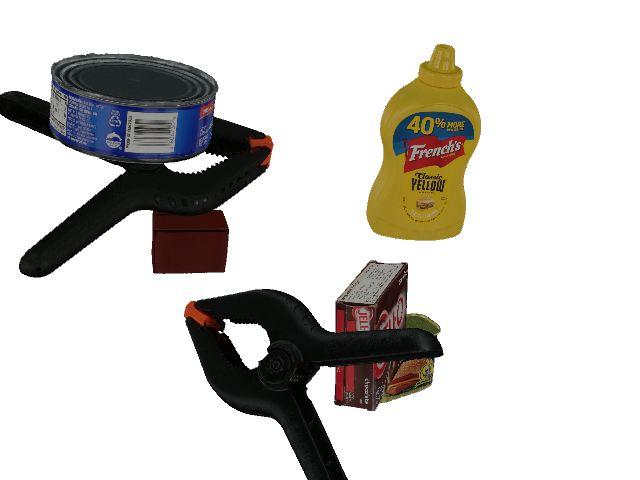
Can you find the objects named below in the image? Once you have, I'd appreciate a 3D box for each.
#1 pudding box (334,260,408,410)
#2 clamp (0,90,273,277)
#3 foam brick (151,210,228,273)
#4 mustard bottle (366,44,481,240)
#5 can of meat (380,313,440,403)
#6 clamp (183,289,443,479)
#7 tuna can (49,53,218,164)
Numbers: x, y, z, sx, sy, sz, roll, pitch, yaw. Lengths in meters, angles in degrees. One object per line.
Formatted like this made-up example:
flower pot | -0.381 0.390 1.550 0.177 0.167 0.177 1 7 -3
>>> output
pudding box | 0.042 0.074 0.873 0.039 0.090 0.113 6 18 14
clamp | -0.138 -0.047 0.807 0.209 0.164 0.036 -2 -32 -12
foam brick | -0.139 0.001 1.131 0.078 0.051 0.053 -1 25 -11
mustard bottle | 0.104 -0.095 1.030 0.096 0.192 0.058 3 28 -9
can of meat | 0.098 0.149 1.345 0.101 0.084 0.058 -13 29 -29
clamp | -0.019 0.090 0.656 0.172 0.120 0.039 17 -12 32
tuna can | -0.098 -0.070 0.558 0.086 0.034 0.086 8 23 -4
